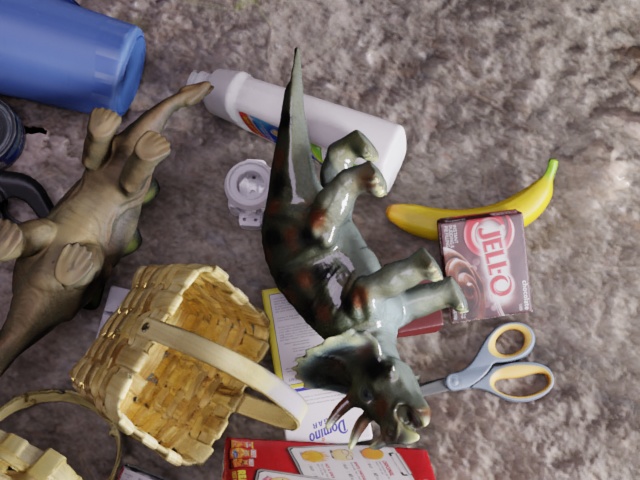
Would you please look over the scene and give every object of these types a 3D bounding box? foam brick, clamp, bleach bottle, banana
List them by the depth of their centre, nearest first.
[{"bbox_3d":[0.100,0.064,1.159,0.053,0.051,0.078,-8,76,-4],"label":"foam brick"},{"bbox_3d":[0.174,-0.032,1.183,0.198,0.037,0.069,-16,92,0],"label":"banana"},{"bbox_3d":[-0.362,-0.058,1.184,0.171,0.039,0.120,19,109,-6],"label":"clamp"},{"bbox_3d":[-0.031,-0.132,1.194,0.251,0.102,0.068,22,78,12],"label":"bleach bottle"}]

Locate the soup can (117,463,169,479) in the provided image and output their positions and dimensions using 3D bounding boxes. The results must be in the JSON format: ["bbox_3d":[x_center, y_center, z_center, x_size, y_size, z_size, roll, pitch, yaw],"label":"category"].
[{"bbox_3d":[-0.192,0.290,1.102,0.068,0.068,0.102,20,77,6],"label":"soup can"}]

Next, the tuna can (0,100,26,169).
[{"bbox_3d":[-0.384,-0.121,1.221,0.086,0.034,0.086,0,77,1],"label":"tuna can"}]

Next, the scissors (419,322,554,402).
[{"bbox_3d":[0.153,0.135,1.159,0.202,0.016,0.096,2,75,1],"label":"scissors"}]

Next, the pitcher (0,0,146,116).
[{"bbox_3d":[-0.323,-0.226,1.206,0.243,0.145,0.149,16,89,1],"label":"pitcher"}]

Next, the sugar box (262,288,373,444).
[{"bbox_3d":[-0.004,0.135,1.148,0.093,0.048,0.176,-9,80,-1],"label":"sugar box"}]

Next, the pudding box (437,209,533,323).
[{"bbox_3d":[0.177,0.027,1.153,0.090,0.039,0.113,-8,102,0],"label":"pudding box"}]

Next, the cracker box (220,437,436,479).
[{"bbox_3d":[0.009,0.269,1.041,0.213,0.164,0.072,5,111,-6],"label":"cracker box"}]
